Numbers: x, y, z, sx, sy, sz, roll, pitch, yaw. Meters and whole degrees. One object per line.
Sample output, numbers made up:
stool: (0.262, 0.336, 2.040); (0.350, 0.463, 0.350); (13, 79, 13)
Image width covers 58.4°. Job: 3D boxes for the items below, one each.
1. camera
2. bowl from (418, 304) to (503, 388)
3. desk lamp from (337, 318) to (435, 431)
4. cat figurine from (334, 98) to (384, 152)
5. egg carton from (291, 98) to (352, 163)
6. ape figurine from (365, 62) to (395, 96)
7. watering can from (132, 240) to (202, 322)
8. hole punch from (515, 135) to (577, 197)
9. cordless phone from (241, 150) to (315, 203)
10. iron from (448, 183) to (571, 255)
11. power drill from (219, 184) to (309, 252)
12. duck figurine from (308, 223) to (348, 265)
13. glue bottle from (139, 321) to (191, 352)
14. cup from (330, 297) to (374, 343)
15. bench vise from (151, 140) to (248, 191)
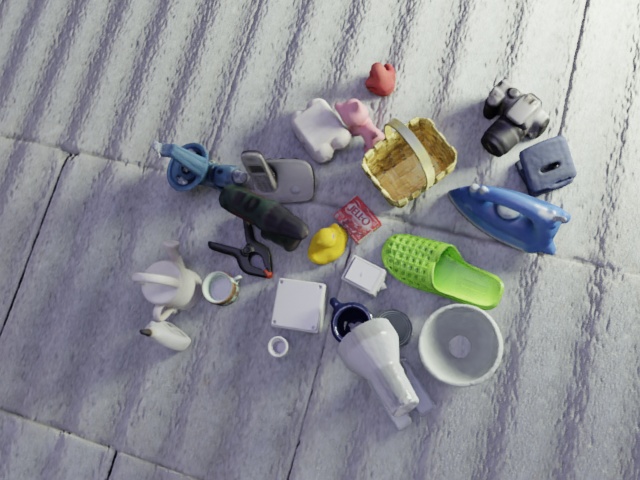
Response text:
camera: (0.409, -0.263, 1.257); (0.137, 0.101, 0.143); (-45, 72, -2)
bowl: (0.287, 0.218, 1.178); (0.167, 0.075, 0.167); (-3, 76, 11)
desk lamp: (0.136, 0.266, 1.124); (0.118, 0.214, 0.203); (-34, 72, 2)
cat figurine: (0.094, -0.272, 1.313); (0.067, 0.118, 0.127); (-41, 72, 0)
egg carton: (-0.001, -0.259, 1.355); (0.107, 0.069, 0.150); (-36, 72, 1)
ape figurine: (0.141, -0.385, 1.345); (0.077, 0.092, 0.076); (-21, 73, 6)
watering can: (-0.345, 0.089, 1.273); (0.101, 0.194, 0.173); (-14, 74, 8)
hole punch: (0.485, -0.156, 1.221); (0.108, 0.091, 0.101); (-22, 73, 6)
cordless phone: (-0.094, -0.151, 1.286); (0.147, 0.185, 0.094); (-3, 76, 11)
iron: (0.386, -0.069, 1.193); (0.257, 0.141, 0.119); (24, 82, 16)
power drill: (-0.103, -0.041, 1.249); (0.229, 0.209, 0.076); (26, 83, 16)
duck figurine: (0.012, 0.005, 1.279); (0.104, 0.086, 0.077); (-45, 72, -2)
glue bottle: (-0.349, 0.207, 1.256); (0.078, 0.173, 0.037); (37, 86, 17)
cup: (0.066, 0.174, 1.222); (0.092, 0.095, 0.117); (-42, 72, -1)
bench vise: (-0.275, -0.179, 1.311); (0.207, 0.220, 0.121); (-7, 75, 10)
